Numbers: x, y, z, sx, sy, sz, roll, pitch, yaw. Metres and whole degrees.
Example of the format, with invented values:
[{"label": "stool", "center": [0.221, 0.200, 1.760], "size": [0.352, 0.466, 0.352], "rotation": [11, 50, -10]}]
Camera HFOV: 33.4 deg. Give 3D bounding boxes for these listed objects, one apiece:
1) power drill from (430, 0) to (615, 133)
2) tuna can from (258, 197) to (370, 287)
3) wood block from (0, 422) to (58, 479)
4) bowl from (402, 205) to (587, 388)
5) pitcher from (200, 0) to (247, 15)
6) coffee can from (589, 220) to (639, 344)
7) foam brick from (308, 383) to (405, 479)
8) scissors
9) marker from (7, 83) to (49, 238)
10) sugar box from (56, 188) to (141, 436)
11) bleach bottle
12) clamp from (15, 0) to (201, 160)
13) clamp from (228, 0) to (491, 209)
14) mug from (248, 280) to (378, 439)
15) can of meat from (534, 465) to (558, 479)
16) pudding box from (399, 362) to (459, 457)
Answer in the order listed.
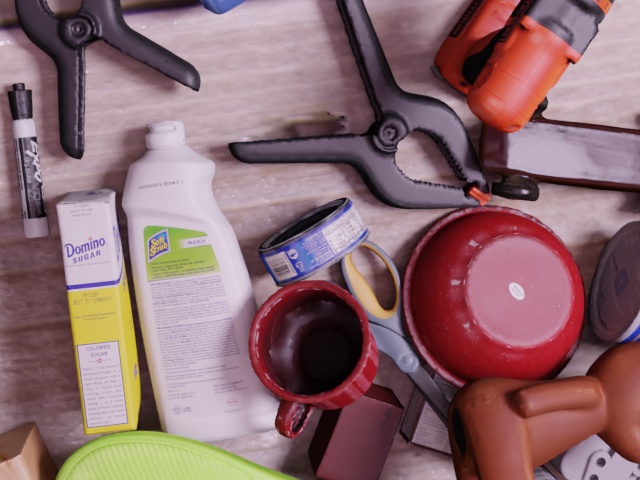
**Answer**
[{"label": "power drill", "center": [0.156, -0.167, 0.785], "size": [0.057, 0.188, 0.184], "rotation": [35, 94, -9]}, {"label": "tuna can", "center": [-0.006, 0.001, 0.840], "size": [0.086, 0.086, 0.034], "rotation": [-31, 99, -2]}, {"label": "wood block", "center": [-0.232, 0.264, 0.848], "size": [0.090, 0.091, 0.206], "rotation": [-21, 100, -4]}, {"label": "bowl", "center": [0.150, 0.045, 0.856], "size": [0.162, 0.055, 0.162], "rotation": [2, 78, -11]}, {"label": "pitcher", "center": [-0.001, -0.264, 0.780], "size": [0.243, 0.149, 0.145], "rotation": [-32, 119, 2]}, {"label": "coffee can", "center": [0.309, 0.052, 0.877], "size": [0.140, 0.103, 0.103], "rotation": [16, 96, -9]}, {"label": "foam brick", "center": [0.029, 0.159, 0.884], "size": [0.053, 0.051, 0.078], "rotation": [20, 95, -11]}, {"label": "scissors", "center": [0.051, 0.099, 0.873], "size": [0.096, 0.016, 0.202], "rotation": [-21, 85, 5]}, {"label": "marker", "center": [-0.229, -0.062, 0.838], "size": [0.020, 0.020, 0.121], "rotation": [-6, 98, -6]}, {"label": "sugar box", "center": [-0.168, 0.051, 0.824], "size": [0.048, 0.093, 0.176], "rotation": [-4, 99, -7]}, {"label": "bleach bottle", "center": [-0.096, 0.030, 0.846], "size": [0.102, 0.068, 0.251], "rotation": [-8, 97, -2]}, {"label": "clamp", "center": [-0.170, -0.160, 0.821], "size": [0.120, 0.039, 0.171], "rotation": [-22, 100, -5]}, {"label": "clamp", "center": [0.053, -0.097, 0.858], "size": [0.210, 0.036, 0.164], "rotation": [26, 94, -11]}, {"label": "mug", "center": [-0.004, 0.097, 0.820], "size": [0.093, 0.081, 0.117], "rotation": [16, 77, 17]}, {"label": "can of meat", "center": [0.181, 0.241, 0.898], "size": [0.057, 0.084, 0.102], "rotation": [-10, 99, -5]}, {"label": "pudding box", "center": [0.129, 0.129, 0.899], "size": [0.090, 0.039, 0.113], "rotation": [19, 93, -7]}]
